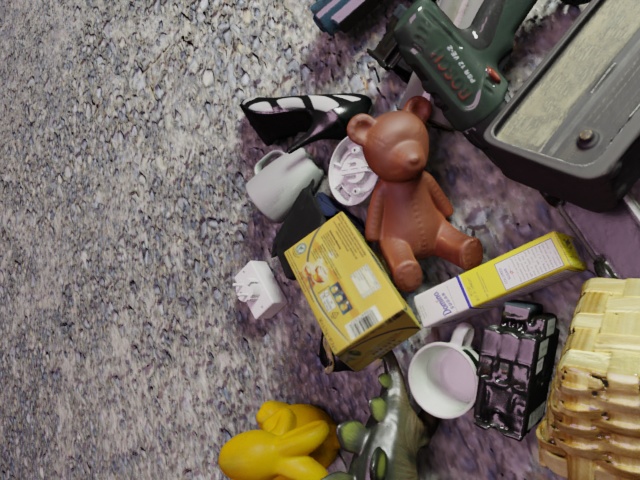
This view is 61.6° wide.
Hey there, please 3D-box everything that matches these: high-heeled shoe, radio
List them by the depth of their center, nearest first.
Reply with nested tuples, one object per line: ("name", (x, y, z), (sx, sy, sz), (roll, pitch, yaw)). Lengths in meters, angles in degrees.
("radio", (0.288, -0.147, 0.531), (0.229, 0.073, 0.131), (-52, 48, 1))
("high-heeled shoe", (-0.032, -0.207, 0.837), (0.145, 0.086, 0.249), (-36, 42, -7))

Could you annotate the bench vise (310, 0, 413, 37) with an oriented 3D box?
("bench vise", (0.053, -0.415, 0.750), (0.223, 0.129, 0.241), (-40, 71, 28))

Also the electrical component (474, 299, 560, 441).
("electrical component", (0.215, 0.133, 0.582), (0.058, 0.115, 0.134), (9, 91, 33))

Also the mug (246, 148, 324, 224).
("mug", (-0.052, -0.096, 0.831), (0.107, 0.080, 0.110), (-37, 53, 14))

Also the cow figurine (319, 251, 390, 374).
("cow figurine", (0.043, 0.096, 0.725), (0.068, 0.098, 0.167), (11, 93, 43))

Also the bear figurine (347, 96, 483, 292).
("bear figurine", (0.110, -0.059, 0.639), (0.132, 0.120, 0.195), (-123, 20, -59))

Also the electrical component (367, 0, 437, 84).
("electrical component", (0.126, -0.274, 0.712), (0.119, 0.074, 0.048), (-48, 60, 21))

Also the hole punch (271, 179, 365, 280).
("hole punch", (-0.002, -0.002, 0.784), (0.142, 0.092, 0.116), (-62, 31, 23))

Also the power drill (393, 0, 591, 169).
("power drill", (0.214, -0.216, 0.609), (0.232, 0.086, 0.207), (39, 104, -11))

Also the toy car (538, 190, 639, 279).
("toy car", (0.302, -0.022, 0.569), (0.073, 0.056, 0.202), (-40, 62, 31))

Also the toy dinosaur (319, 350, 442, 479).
("toy dinosaur", (0.076, 0.331, 0.617), (0.105, 0.198, 0.471), (-14, 76, 38))

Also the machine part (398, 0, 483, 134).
("machine part", (0.165, -0.228, 0.676), (0.079, 0.079, 0.243), (28, 102, 35))

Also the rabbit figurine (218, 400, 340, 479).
("rabbit figurine", (-0.052, 0.293, 0.732), (0.162, 0.173, 0.122), (-7, 78, 40))

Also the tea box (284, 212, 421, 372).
("tea box", (0.035, 0.059, 0.653), (0.098, 0.068, 0.170), (-34, 48, 8))
